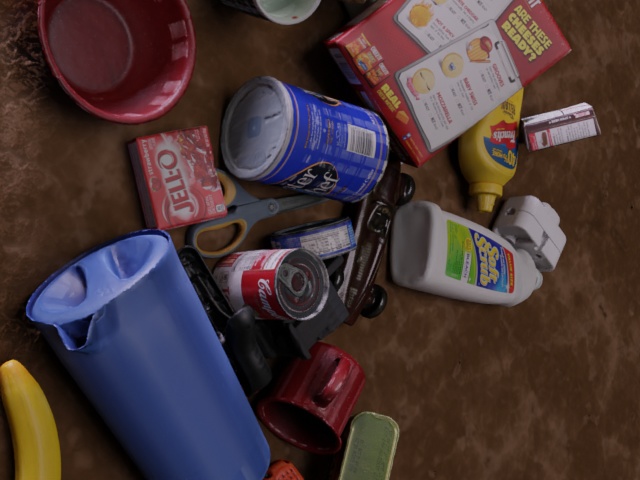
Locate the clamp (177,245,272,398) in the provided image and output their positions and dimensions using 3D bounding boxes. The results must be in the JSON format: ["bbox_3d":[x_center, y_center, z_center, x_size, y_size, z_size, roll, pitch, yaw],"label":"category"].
[{"bbox_3d":[-0.077,0.092,0.991,0.039,0.120,0.171,-31,127,-10],"label":"clamp"}]

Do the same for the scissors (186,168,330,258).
[{"bbox_3d":[-0.064,-0.048,1.082,0.201,0.016,0.096,-33,109,-40],"label":"scissors"}]

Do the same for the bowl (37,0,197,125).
[{"bbox_3d":[-0.189,-0.178,0.945,0.161,0.055,0.162,3,85,-43],"label":"bowl"}]

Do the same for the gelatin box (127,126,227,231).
[{"bbox_3d":[-0.133,-0.057,0.995,0.073,0.030,0.089,-14,93,-29],"label":"gelatin box"}]

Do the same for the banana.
[{"bbox_3d":[-0.246,0.201,0.880,0.069,0.037,0.198,17,76,-43],"label":"banana"}]

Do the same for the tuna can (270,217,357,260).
[{"bbox_3d":[-0.007,0.001,1.084,0.085,0.086,0.034,-17,97,-43],"label":"tuna can"}]

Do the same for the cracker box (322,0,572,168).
[{"bbox_3d":[0.133,-0.206,1.136,0.213,0.072,0.164,-38,108,-6],"label":"cracker box"}]

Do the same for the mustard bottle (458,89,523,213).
[{"bbox_3d":[0.209,-0.128,1.314,0.096,0.058,0.191,16,77,-49],"label":"mustard bottle"}]

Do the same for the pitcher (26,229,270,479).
[{"bbox_3d":[-0.137,0.116,0.937,0.149,0.145,0.243,-38,117,-25],"label":"pitcher"}]

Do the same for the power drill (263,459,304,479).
[{"bbox_3d":[-0.044,0.326,1.011,0.187,0.057,0.184,-30,79,-41],"label":"power drill"}]

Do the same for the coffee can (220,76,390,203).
[{"bbox_3d":[-0.014,-0.098,1.071,0.140,0.103,0.103,11,80,-42],"label":"coffee can"}]

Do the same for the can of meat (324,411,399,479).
[{"bbox_3d":[0.043,0.231,1.106,0.057,0.084,0.102,15,74,-4],"label":"can of meat"}]

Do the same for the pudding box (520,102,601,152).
[{"bbox_3d":[0.301,-0.143,1.349,0.113,0.090,0.039,-46,120,-77],"label":"pudding box"}]

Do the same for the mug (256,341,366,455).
[{"bbox_3d":[-0.001,0.151,1.065,0.093,0.117,0.081,32,56,-3],"label":"mug"}]

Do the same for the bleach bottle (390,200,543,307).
[{"bbox_3d":[0.188,0.024,1.284,0.250,0.068,0.102,12,79,-45],"label":"bleach bottle"}]

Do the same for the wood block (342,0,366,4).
[{"bbox_3d":[0.032,-0.364,1.120,0.091,0.090,0.206,70,36,-64],"label":"wood block"}]

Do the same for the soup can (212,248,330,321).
[{"bbox_3d":[-0.050,0.043,1.029,0.068,0.102,0.068,4,85,-43],"label":"soup can"}]
